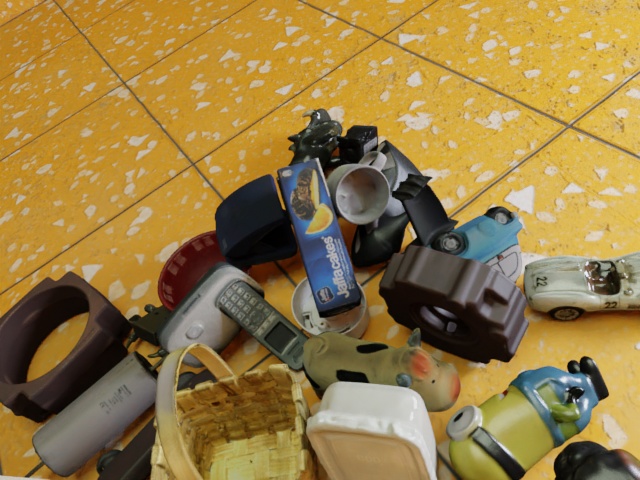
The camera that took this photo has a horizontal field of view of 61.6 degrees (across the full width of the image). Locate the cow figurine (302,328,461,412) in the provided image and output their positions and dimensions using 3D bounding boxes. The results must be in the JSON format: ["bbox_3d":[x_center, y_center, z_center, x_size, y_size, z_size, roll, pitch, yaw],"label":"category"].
[{"bbox_3d":[0.068,0.151,0.629,0.195,0.127,0.085,6,58,29],"label":"cow figurine"}]

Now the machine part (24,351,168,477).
[{"bbox_3d":[-0.300,0.237,0.741,0.243,0.079,0.079,-40,48,-13],"label":"machine part"}]

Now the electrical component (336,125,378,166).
[{"bbox_3d":[0.073,-0.157,0.921,0.048,0.074,0.119,11,27,28],"label":"electrical component"}]

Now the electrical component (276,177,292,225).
[{"bbox_3d":[-0.011,-0.031,0.823,0.058,0.114,0.134,-26,47,6],"label":"electrical component"}]

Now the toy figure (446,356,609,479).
[{"bbox_3d":[0.218,0.192,0.565,0.180,0.082,0.089,-26,45,-3],"label":"toy figure"}]

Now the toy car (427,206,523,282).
[{"bbox_3d":[0.204,0.034,0.700,0.162,0.109,0.103,-26,69,-16],"label":"toy car"}]

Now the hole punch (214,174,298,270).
[{"bbox_3d":[-0.102,-0.027,0.808,0.116,0.092,0.142,-15,49,-6],"label":"hole punch"}]

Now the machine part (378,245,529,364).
[{"bbox_3d":[0.153,0.080,0.628,0.180,0.179,0.056,17,63,33],"label":"machine part"}]

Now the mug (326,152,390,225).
[{"bbox_3d":[0.049,-0.082,0.783,0.109,0.081,0.107,-63,21,1],"label":"mug"}]

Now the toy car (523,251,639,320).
[{"bbox_3d":[0.351,0.052,0.643,0.202,0.056,0.073,-6,50,19],"label":"toy car"}]

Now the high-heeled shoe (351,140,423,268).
[{"bbox_3d":[0.094,-0.061,0.855,0.145,0.086,0.249,-44,26,21],"label":"high-heeled shoe"}]

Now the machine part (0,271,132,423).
[{"bbox_3d":[-0.415,0.164,0.846,0.201,0.087,0.201,26,64,36],"label":"machine part"}]

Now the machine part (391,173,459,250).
[{"bbox_3d":[0.145,-0.027,0.740,0.084,0.138,0.039,-33,33,-6],"label":"machine part"}]

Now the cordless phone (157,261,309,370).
[{"bbox_3d":[-0.110,0.134,0.732,0.184,0.089,0.146,40,84,0],"label":"cordless phone"}]

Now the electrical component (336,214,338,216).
[{"bbox_3d":[0.050,-0.080,0.902,0.063,0.021,0.094,-3,50,20],"label":"electrical component"}]

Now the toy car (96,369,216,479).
[{"bbox_3d":[-0.206,0.257,0.702,0.202,0.053,0.089,-46,30,-20],"label":"toy car"}]

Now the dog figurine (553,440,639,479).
[{"bbox_3d":[0.263,0.249,0.404,0.108,0.219,0.192,-36,47,-4],"label":"dog figurine"}]

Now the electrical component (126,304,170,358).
[{"bbox_3d":[-0.253,0.140,0.830,0.102,0.045,0.078,12,29,27],"label":"electrical component"}]

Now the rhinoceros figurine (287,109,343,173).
[{"bbox_3d":[-0.010,-0.159,0.966,0.112,0.073,0.190,-5,51,33],"label":"rhinoceros figurine"}]

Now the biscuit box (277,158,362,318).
[{"bbox_3d":[-0.001,-0.002,0.709,0.059,0.062,0.202,-17,75,-3],"label":"biscuit box"}]
